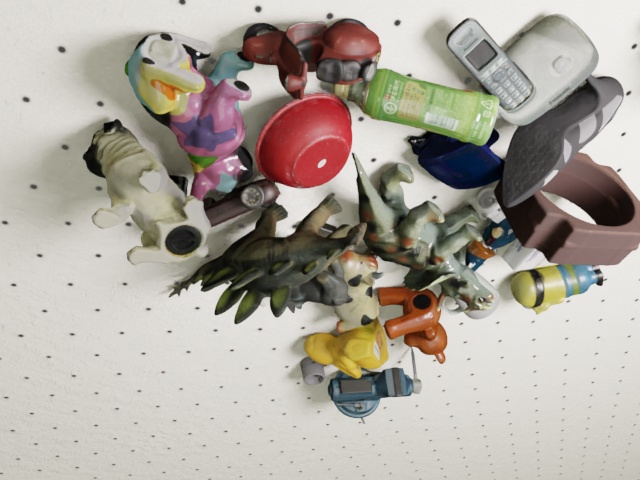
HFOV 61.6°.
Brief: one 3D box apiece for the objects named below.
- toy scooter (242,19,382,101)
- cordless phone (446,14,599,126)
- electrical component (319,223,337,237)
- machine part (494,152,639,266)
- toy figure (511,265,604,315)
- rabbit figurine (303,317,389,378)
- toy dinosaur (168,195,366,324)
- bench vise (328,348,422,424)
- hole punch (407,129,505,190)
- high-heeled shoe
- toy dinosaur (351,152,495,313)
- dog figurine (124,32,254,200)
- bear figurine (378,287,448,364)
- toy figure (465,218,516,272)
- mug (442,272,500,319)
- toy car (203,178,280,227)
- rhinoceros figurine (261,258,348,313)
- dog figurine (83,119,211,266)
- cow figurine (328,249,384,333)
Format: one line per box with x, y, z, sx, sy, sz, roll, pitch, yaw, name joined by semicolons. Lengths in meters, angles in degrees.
-0.003;-0.223;0.670;0.184;0.135;0.075;-2;133;-11;toy scooter
0.269;-0.259;0.730;0.184;0.089;0.146;32;121;-30;cordless phone
-0.002;-0.003;0.966;0.094;0.021;0.063;17;129;-27;electrical component
0.403;-0.055;0.872;0.201;0.202;0.087;2;135;-15;machine part
0.489;0.084;1.116;0.180;0.082;0.089;-18;124;13;toy figure
0.054;0.227;1.163;0.173;0.122;0.162;-10;147;18;rabbit figurine
-0.098;0.035;0.858;0.472;0.198;0.105;-14;118;51;toy dinosaur
0.121;0.359;1.290;0.224;0.129;0.240;-12;157;-14;bench vise
0.224;-0.130;0.844;0.142;0.092;0.116;26;128;-36;hole punch
0.369;-0.145;0.820;0.145;0.086;0.248;20;107;-50;high-heeled shoe
0.152;-0.007;0.936;0.404;0.131;0.192;29;122;-26;toy dinosaur
-0.173;-0.148;0.731;0.191;0.108;0.219;8;134;-20;dog figurine
0.200;0.182;1.128;0.132;0.120;0.195;-11;141;4;bear figurine
0.325;0.001;1.014;0.064;0.058;0.154;18;129;-29;toy figure
0.296;0.106;1.103;0.109;0.081;0.107;-29;122;25;mug
-0.159;-0.046;0.849;0.202;0.089;0.053;-21;95;13;toy car
-0.039;0.079;0.976;0.191;0.073;0.111;1;128;25;rhinoceros figurine
-0.234;-0.067;0.741;0.121;0.191;0.172;-31;131;-3;dog figurine
0.068;0.092;1.032;0.127;0.085;0.194;-13;133;10;cow figurine
